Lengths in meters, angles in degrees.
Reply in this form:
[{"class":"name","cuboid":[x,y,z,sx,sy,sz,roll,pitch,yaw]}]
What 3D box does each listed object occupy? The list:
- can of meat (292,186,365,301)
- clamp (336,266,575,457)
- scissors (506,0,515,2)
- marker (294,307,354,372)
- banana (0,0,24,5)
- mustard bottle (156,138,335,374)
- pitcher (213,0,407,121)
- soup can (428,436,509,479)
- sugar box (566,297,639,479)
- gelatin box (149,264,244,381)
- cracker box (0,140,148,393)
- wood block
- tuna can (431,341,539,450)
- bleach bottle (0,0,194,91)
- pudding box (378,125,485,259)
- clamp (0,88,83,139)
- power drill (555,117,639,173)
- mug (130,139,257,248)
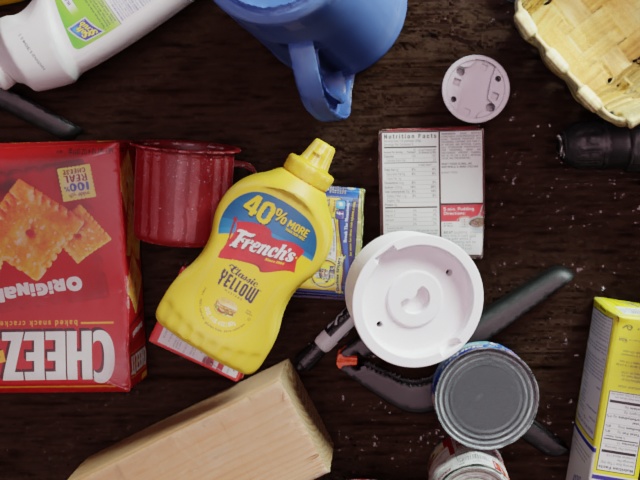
[{"class":"can of meat","cuboid":[-0.006,0.001,0.911,0.084,0.057,0.102,4,95,2]},{"class":"clamp","cuboid":[0.121,0.113,0.919,0.210,0.036,0.164,-6,93,3]},{"class":"scissors","cuboid":[0.213,-0.270,0.893,0.202,0.016,0.096,-22,94,6]},{"class":"marker","cuboid":[0.023,0.071,0.932,0.121,0.020,0.020,-45,90,6]},{"class":"banana","cuboid":[-0.268,-0.238,0.924,0.198,0.037,0.069,-20,76,5]},{"class":"mustard bottle","cuboid":[-0.045,0.005,0.853,0.096,0.058,0.192,32,96,1]},{"class":"pitcher","cuboid":[-0.010,-0.188,0.802,0.149,0.242,0.145,42,99,6]},{"class":"soup can","cuboid":[0.126,0.206,0.893,0.068,0.102,0.068,0,94,4]},{"class":"sugar box","cuboid":[0.242,0.141,0.884,0.048,0.093,0.176,6,96,4]},{"class":"gelatin box","cuboid":[-0.094,0.072,0.936,0.089,0.030,0.073,25,94,2]},{"class":"cracker box","cuboid":[-0.240,0.023,0.922,0.164,0.072,0.214,-1,95,5]},{"class":"wood block","cuboid":[-0.101,0.192,0.916,0.206,0.090,0.091,-27,93,6]},{"class":"tuna can","cuboid":[0.135,0.128,0.884,0.086,0.034,0.086,0,96,0]},{"class":"bleach bottle","cuboid":[-0.179,-0.211,0.887,0.251,0.068,0.102,-35,94,-1]},{"class":"pudding box","cuboid":[0.095,-0.040,0.909,0.090,0.039,0.113,-1,93,5]},{"class":"clamp","cuboid":[-0.287,-0.136,0.931,0.171,0.039,0.120,-11,88,2]},{"class":"power drill","cuboid":[0.290,-0.023,0.844,0.184,0.057,0.187,-4,64,-1]},{"class":"mug","cuboid":[-0.105,-0.040,0.906,0.117,0.093,0.081,-2,102,-32]}]
